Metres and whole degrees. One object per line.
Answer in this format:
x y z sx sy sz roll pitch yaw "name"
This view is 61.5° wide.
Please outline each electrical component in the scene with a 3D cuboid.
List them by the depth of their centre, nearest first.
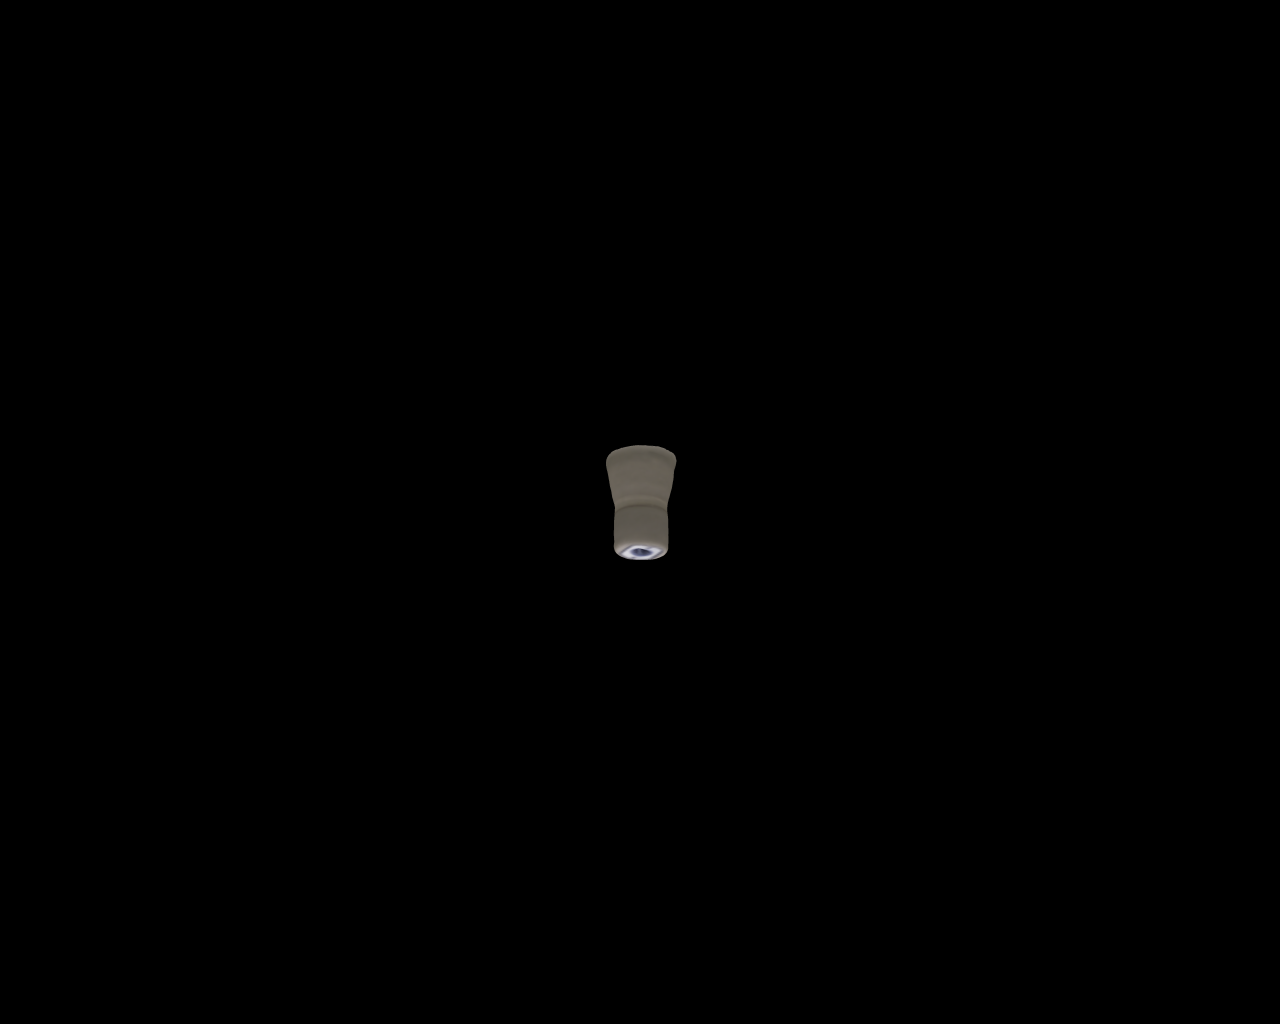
0.001 -0.003 0.650 0.044 0.065 0.044 0 -22 0 "electrical component"
